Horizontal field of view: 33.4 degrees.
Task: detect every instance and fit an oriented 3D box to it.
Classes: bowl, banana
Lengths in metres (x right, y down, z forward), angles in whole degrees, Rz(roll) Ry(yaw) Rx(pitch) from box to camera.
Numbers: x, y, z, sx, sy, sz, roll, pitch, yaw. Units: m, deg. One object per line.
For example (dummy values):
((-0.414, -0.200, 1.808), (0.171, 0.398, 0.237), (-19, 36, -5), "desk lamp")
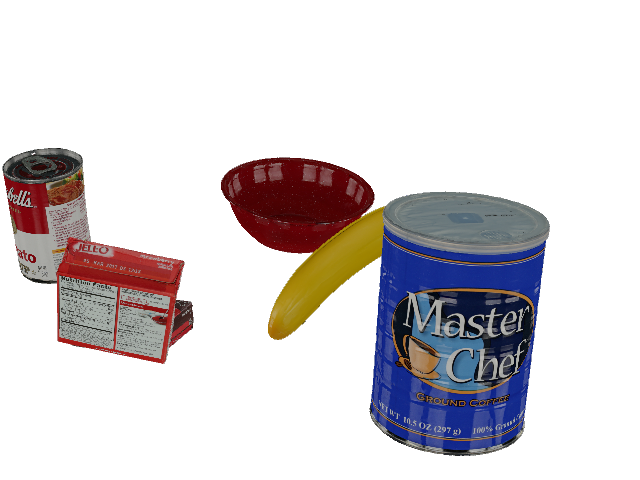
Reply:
((-0.026, -0.032, 1.126), (0.162, 0.055, 0.162), (5, 28, -3), "bowl")
((0.029, 0.018, 0.913), (0.198, 0.069, 0.037), (-32, 42, 4), "banana")

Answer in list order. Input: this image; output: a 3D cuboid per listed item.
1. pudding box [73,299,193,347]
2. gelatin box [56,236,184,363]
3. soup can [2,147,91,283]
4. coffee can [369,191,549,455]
((-0.213, 0.094, 1.204), (0.114, 0.039, 0.090), (4, 18, 19), "pudding box")
((-0.128, 0.039, 0.679), (0.073, 0.030, 0.089), (12, -37, -5), "gelatin box")
((-0.238, -0.022, 0.939), (0.068, 0.102, 0.068), (-1, 28, 0), "soup can")
((0.086, 0.050, 0.681), (0.103, 0.140, 0.103), (2, 19, -1), "coffee can")
